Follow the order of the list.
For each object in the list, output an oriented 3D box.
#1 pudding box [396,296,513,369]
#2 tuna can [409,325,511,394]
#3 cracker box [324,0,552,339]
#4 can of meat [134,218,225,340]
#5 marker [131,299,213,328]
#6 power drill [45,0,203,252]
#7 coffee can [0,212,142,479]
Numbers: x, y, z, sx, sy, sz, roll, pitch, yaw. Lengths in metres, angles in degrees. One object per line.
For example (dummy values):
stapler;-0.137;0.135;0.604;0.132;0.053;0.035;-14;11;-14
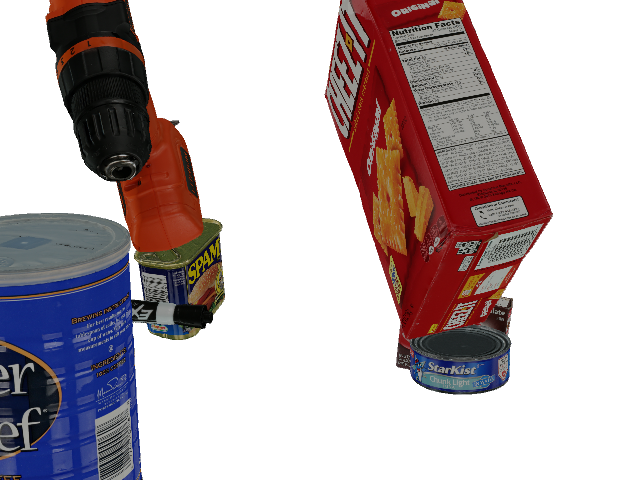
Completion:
pudding box;0.139;0.096;1.115;0.113;0.090;0.039;9;21;13
tuna can;0.118;0.100;0.907;0.086;0.034;0.086;-1;15;0
cracker box;0.067;-0.063;0.724;0.072;0.214;0.164;-12;-24;-12
can of meat;-0.133;0.036;1.034;0.057;0.084;0.102;7;28;19
marker;-0.142;0.054;0.826;0.121;0.020;0.020;4;1;10
power drill;-0.124;-0.073;0.696;0.057;0.184;0.187;-14;-34;-3
coffee can;-0.145;0.066;0.542;0.103;0.140;0.103;0;16;0
